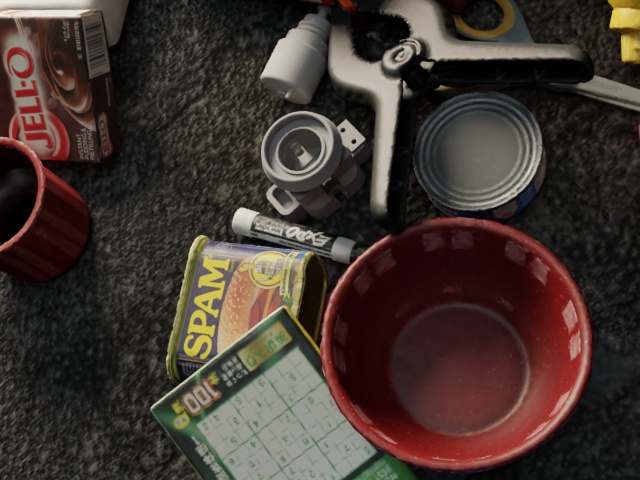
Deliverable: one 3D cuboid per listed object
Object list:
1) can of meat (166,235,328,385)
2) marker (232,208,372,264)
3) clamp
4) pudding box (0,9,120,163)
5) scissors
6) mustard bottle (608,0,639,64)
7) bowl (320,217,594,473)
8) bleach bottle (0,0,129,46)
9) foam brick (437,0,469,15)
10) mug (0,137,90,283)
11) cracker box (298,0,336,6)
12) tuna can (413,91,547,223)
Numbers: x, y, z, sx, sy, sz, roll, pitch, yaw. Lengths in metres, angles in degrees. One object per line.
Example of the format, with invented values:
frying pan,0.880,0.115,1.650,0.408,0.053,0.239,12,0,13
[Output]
can of meat,-0.047,0.053,0.714,0.084,0.057,0.102,6,74,18
marker,-0.005,0.001,0.738,0.121,0.020,0.020,16,77,23
clamp,0.057,-0.104,0.714,0.164,0.036,0.210,-43,46,-3
pudding box,-0.203,-0.117,0.808,0.090,0.039,0.113,4,109,20
scissors,0.160,-0.130,0.730,0.202,0.016,0.096,6,73,21
mustard bottle,0.221,-0.211,0.692,0.096,0.058,0.192,10,100,16
bowl,0.083,0.069,0.654,0.162,0.055,0.162,-4,63,8
bleach bottle,-0.188,-0.281,0.881,0.103,0.068,0.251,2,70,20
foam brick,0.074,-0.202,0.757,0.078,0.051,0.053,25,77,38
mug,-0.234,-0.017,0.789,0.117,0.081,0.093,-4,70,17
cracker box,-0.024,-0.293,0.807,0.164,0.072,0.213,18,78,35
tuna can,0.107,-0.054,0.711,0.086,0.033,0.086,-6,69,17
